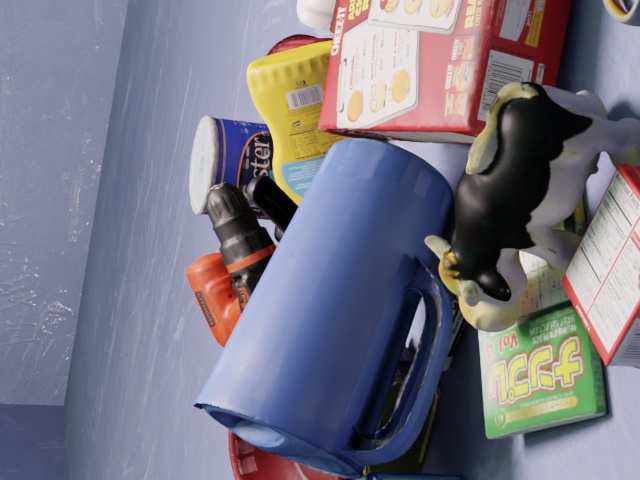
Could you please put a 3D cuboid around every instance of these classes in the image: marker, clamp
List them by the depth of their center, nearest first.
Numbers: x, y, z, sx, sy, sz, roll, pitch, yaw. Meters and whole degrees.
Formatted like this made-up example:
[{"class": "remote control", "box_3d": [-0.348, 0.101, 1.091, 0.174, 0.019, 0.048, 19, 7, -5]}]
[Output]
[{"class": "marker", "box_3d": [0.106, 0.048, 0.793, 0.020, 0.020, 0.121, -109, 30, -50]}, {"class": "clamp", "box_3d": [-0.006, 0.001, 0.981, 0.036, 0.164, 0.210, -55, 7, -8]}]

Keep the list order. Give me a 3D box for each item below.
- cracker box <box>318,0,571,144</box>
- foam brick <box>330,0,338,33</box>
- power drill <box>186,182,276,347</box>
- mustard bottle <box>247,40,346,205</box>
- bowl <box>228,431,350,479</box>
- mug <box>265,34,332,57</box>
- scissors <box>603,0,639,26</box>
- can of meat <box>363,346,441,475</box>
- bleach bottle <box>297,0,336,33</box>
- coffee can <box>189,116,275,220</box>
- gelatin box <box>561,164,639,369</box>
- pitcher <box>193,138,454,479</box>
[{"class": "cracker box", "box_3d": [0.087, -0.153, 0.767, 0.214, 0.072, 0.164, 12, 92, 63]}, {"class": "foam brick", "box_3d": [0.047, -0.223, 0.990, 0.051, 0.053, 0.078, -126, 43, -63]}, {"class": "power drill", "box_3d": [-0.083, 0.040, 1.083, 0.184, 0.057, 0.188, 66, 160, -1]}, {"class": "mustard bottle", "box_3d": [0.000, -0.084, 1.002, 0.058, 0.096, 0.191, -99, -6, -68]}, {"class": "bowl", "box_3d": [-0.018, 0.200, 1.019, 0.162, 0.055, 0.162, 3, 94, 47]}, {"class": "mug", "box_3d": [-0.010, -0.150, 1.065, 0.117, 0.093, 0.082, -57, 23, -5]}, {"class": "scissors", "box_3d": [0.184, -0.224, 0.640, 0.096, 0.016, 0.202, 132, 139, -59]}, {"class": "can of meat", "box_3d": [0.053, 0.137, 0.875, 0.084, 0.057, 0.102, -129, 46, -61]}, {"class": "bleach bottle", "box_3d": [0.039, -0.330, 1.017, 0.102, 0.068, 0.251, -97, 21, -64]}, {"class": "coffee can", "box_3d": [-0.058, -0.071, 1.120, 0.103, 0.140, 0.103, -175, 90, -72]}, {"class": "gelatin box", "box_3d": [0.173, 0.014, 0.587, 0.073, 0.030, 0.089, -106, 28, -50]}, {"class": "pitcher", "box_3d": [0.021, 0.050, 0.804, 0.145, 0.149, 0.242, 122, 172, -72]}]
